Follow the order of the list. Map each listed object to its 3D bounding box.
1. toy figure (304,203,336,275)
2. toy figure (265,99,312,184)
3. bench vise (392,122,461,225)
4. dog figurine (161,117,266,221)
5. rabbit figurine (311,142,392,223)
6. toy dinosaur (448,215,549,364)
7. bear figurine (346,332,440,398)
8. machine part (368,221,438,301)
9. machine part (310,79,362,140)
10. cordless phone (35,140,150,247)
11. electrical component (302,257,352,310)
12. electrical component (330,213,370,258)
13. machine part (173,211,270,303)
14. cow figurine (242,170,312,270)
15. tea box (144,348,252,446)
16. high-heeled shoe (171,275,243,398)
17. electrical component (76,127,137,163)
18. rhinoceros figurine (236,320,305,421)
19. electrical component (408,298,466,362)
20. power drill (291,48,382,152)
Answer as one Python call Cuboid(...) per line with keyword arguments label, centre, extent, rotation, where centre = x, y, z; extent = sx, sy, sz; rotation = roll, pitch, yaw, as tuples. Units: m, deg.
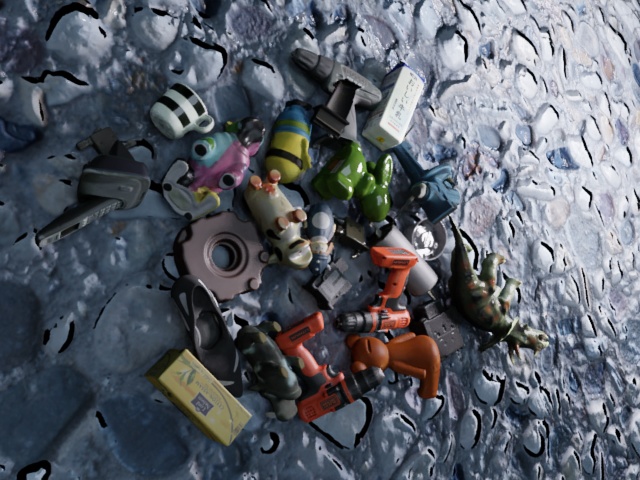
Cuboid(label="toy figure", centre=(-0.004, -0.003, 1.110), extent=(0.057, 0.064, 0.154), rotation=(55, 32, -52))
Cuboid(label="toy figure", centre=(-0.065, -0.202, 1.114), extent=(0.089, 0.082, 0.180), rotation=(10, 80, -19))
Cuboid(label="bench vise", centre=(0.235, -0.146, 1.255), extent=(0.223, 0.129, 0.241), rotation=(-10, 63, -47))
Cuboid(label="dog figurine", centre=(-0.190, -0.150, 1.018), extent=(0.108, 0.191, 0.219), rotation=(45, 27, -13))
Cuboid(label="rabbit figurine", centre=(0.089, -0.117, 1.168), extent=(0.170, 0.121, 0.159), rotation=(43, 64, -23))
Cuboid(label="toy dinosaur", centre=(0.380, 0.137, 1.281), extent=(0.404, 0.131, 0.192), rotation=(41, 58, -23))
Cuboid(label="bear figurine", centre=(0.153, 0.264, 1.147), extent=(0.196, 0.120, 0.131), rotation=(-5, 127, -8))
Cuboid(label="machine part", centre=(0.188, 0.045, 1.222), extent=(0.243, 0.079, 0.079), rotation=(47, 60, -14))
Cuboid(label="machine part", centre=(0.035, -0.282, 1.132), extent=(0.084, 0.039, 0.139), rotation=(31, 67, -9))
Cuboid(label="cordless phone", centre=(-0.371, -0.063, 0.853), extent=(0.088, 0.146, 0.184), rotation=(50, 56, -4))
Cuboid(label="electrical component", centre=(0.027, 0.084, 1.132), extent=(0.119, 0.048, 0.074), rotation=(-43, 104, -29))
Cuboid(label="electrical component", centre=(0.061, -0.006, 1.175), extent=(0.102, 0.045, 0.078), rotation=(24, 40, -29))
Cuboid(label="machine part", centre=(-0.183, 0.031, 1.007), extent=(0.179, 0.056, 0.179), rotation=(7, 76, -29))
Cuboid(label="cow figurine", centre=(-0.084, -0.026, 1.054), extent=(0.085, 0.127, 0.195), rotation=(-29, 82, -33))
Cuboid(label="tea box", centre=(-0.209, 0.266, 0.918), extent=(0.169, 0.098, 0.068), rotation=(48, 60, -13))
Cuboid(label="high-heeled shoe", centre=(-0.179, 0.169, 0.928), extent=(0.086, 0.145, 0.248), rotation=(-37, 99, -31))
Cuboid(label="electrical component", centre=(-0.375, -0.167, 0.947), extent=(0.094, 0.021, 0.063), rotation=(-38, 100, -31))
Cuboid(label="rhinoceros figurine", centre=(-0.093, 0.242, 0.987), extent=(0.190, 0.112, 0.073), rotation=(63, 27, -1))
Cuboid(label="electrical component", centre=(0.271, 0.208, 1.252), extent=(0.115, 0.058, 0.134), rotation=(-23, 93, -35))
Cuboid(label="power drill", centre=(0.029, -0.300, 1.199), extent=(0.232, 0.086, 0.207), rotation=(13, 67, -29))
